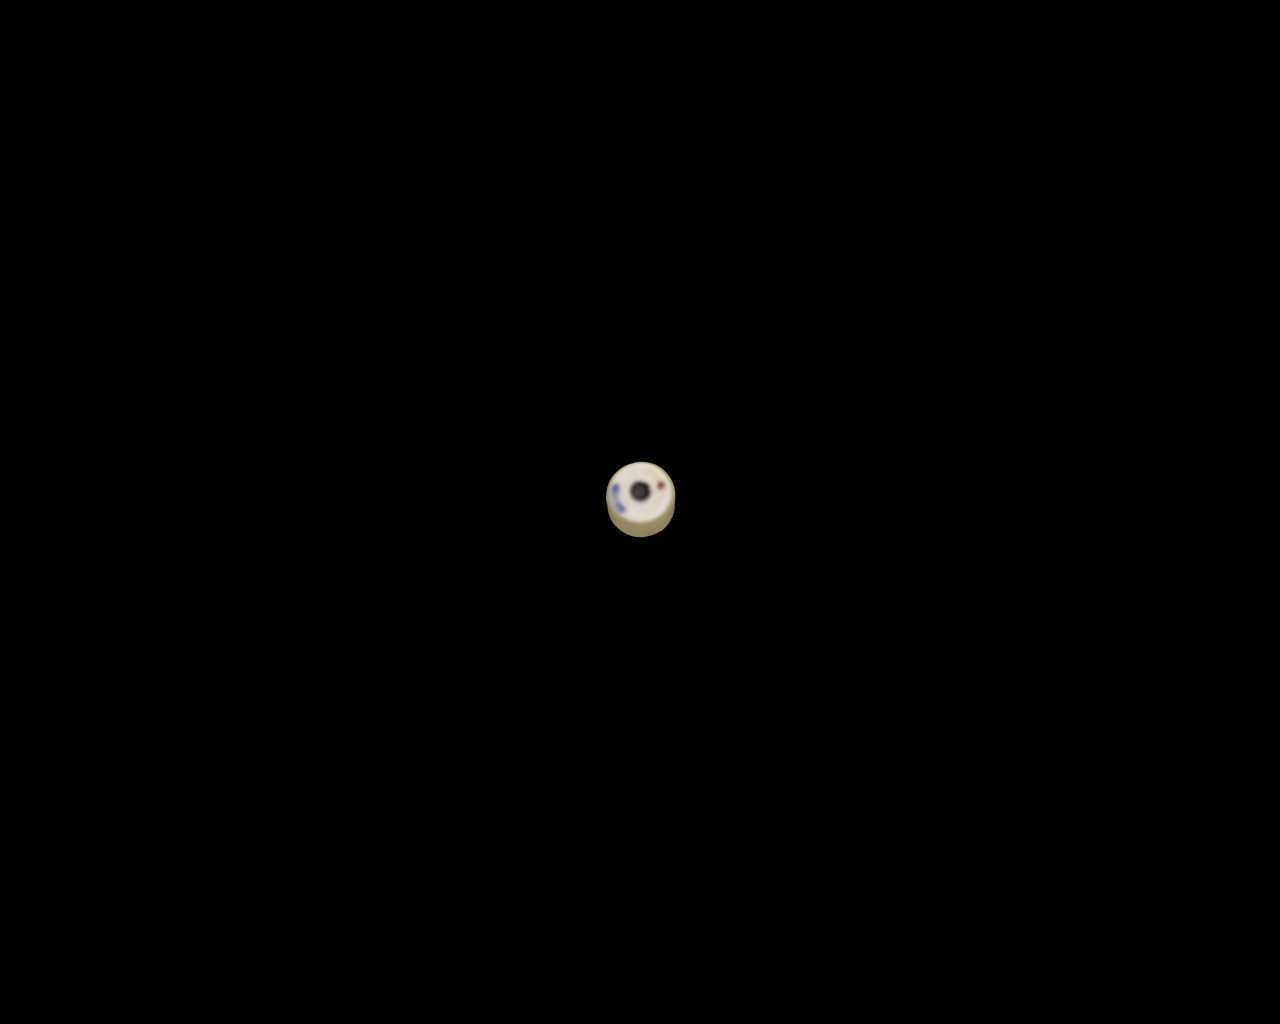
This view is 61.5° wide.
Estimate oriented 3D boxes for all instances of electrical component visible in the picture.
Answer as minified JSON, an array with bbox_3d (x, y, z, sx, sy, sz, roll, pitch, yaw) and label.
[{"bbox_3d":[0.001,-0.003,0.650,0.040,0.040,0.078,0,-16,0],"label":"electrical component"}]
